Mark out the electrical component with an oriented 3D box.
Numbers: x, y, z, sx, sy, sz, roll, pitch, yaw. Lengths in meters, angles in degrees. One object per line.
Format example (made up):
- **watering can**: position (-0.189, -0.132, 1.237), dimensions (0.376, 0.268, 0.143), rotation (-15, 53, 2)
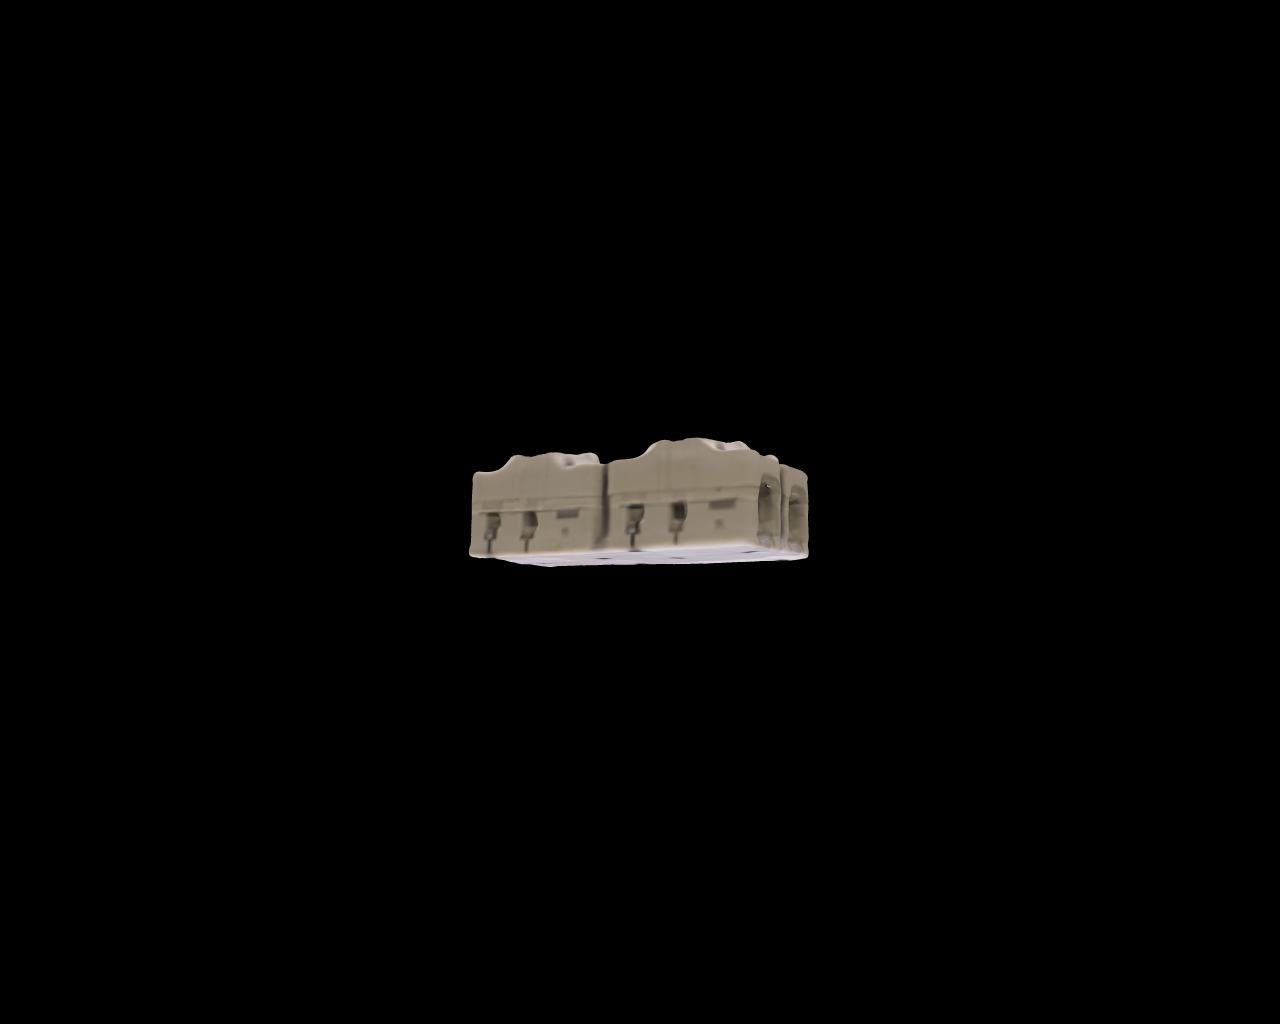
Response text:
- **electrical component**: position (0.001, -0.003, 0.650), dimensions (0.186, 0.060, 0.105), rotation (-3, -7, 26)
